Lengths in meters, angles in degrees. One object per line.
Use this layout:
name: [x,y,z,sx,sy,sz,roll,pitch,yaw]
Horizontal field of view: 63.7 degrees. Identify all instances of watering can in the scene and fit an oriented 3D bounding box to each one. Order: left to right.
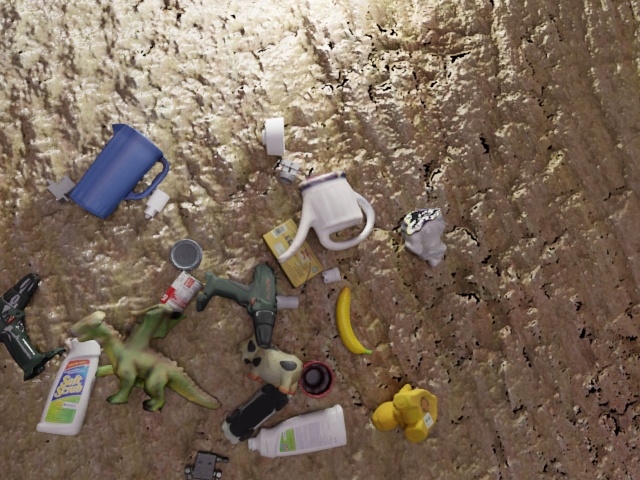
watering can: [0.004,-0.071,1.410,0.350,0.102,0.226,-17,81,-35]

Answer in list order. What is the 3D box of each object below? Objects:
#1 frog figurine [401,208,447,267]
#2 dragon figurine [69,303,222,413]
frog figurine: [0.310,-0.009,1.491,0.139,0.123,0.156,-45,126,-21]
dragon figurine: [-0.406,0.279,1.271,0.408,0.123,0.241,17,98,-22]
